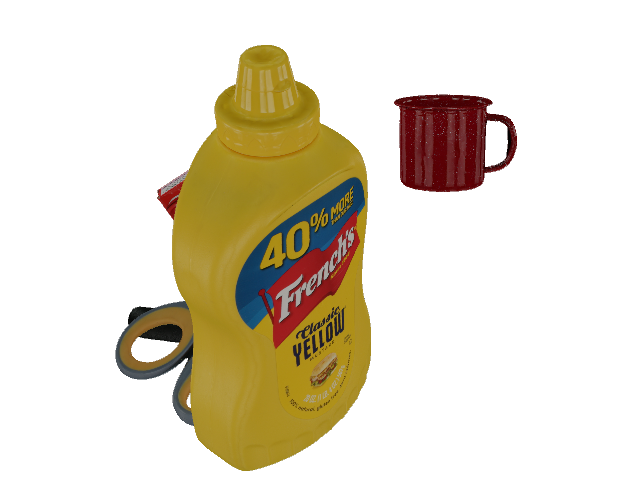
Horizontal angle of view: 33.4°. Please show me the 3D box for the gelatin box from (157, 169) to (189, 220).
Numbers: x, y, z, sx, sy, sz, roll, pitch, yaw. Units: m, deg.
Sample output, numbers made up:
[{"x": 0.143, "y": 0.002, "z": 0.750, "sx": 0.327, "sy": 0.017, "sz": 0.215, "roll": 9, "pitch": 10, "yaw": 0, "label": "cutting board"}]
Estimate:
[{"x": -0.104, "y": -0.040, "z": 1.044, "sx": 0.089, "sy": 0.073, "sz": 0.030, "roll": -33, "pitch": 20, "yaw": 3, "label": "gelatin box"}]

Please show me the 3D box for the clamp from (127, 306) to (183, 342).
[{"x": -0.034, "y": 0.070, "z": 0.870, "sx": 0.164, "sy": 0.036, "sz": 0.210, "roll": -20, "pitch": 26, "yaw": -40, "label": "clamp"}]

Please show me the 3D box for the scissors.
[{"x": -0.059, "y": 0.029, "z": 0.678, "sx": 0.096, "sy": 0.201, "sz": 0.016, "roll": 11, "pitch": -41, "yaw": 13, "label": "scissors"}]

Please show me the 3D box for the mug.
[{"x": 0.129, "y": -0.093, "z": 1.021, "sx": 0.117, "sy": 0.081, "sz": 0.093, "roll": 2, "pitch": 15, "yaw": 11, "label": "mug"}]

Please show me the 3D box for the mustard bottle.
[{"x": -0.019, "y": 0.005, "z": 0.457, "sx": 0.058, "sy": 0.192, "sz": 0.096, "roll": 30, "pitch": 48, "yaw": 34, "label": "mustard bottle"}]
